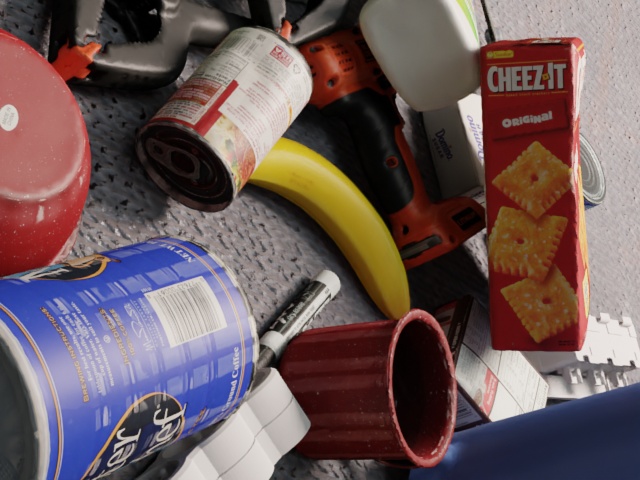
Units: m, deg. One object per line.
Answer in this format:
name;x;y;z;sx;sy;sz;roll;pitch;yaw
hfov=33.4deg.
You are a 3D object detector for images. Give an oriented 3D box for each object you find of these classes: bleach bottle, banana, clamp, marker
bleach bottle;0.084;-0.205;0.839;0.102;0.068;0.250;57;24;-30
banana;0.001;-0.017;0.734;0.197;0.037;0.069;35;75;-30
clamp;-0.114;-0.161;0.674;0.164;0.036;0.209;55;34;-10
clamp;-0.013;-0.207;0.746;0.120;0.039;0.171;34;61;-12
marker;-0.020;0.055;0.676;0.020;0.020;0.121;56;37;-10

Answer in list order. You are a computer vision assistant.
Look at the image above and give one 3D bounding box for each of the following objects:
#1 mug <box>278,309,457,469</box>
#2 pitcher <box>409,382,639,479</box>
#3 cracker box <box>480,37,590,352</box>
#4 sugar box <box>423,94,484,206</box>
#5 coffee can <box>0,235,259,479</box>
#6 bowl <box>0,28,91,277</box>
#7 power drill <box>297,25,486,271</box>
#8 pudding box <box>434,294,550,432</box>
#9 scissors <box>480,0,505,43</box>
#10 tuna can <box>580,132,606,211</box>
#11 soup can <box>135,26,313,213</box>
mug;0.033;0.100;0.653;0.117;0.082;0.093;58;38;-35
pitcher;0.191;0.165;0.680;0.149;0.243;0.145;15;56;-53
cracker box;0.164;-0.041;0.796;0.164;0.072;0.214;-40;128;-71
sugar box;0.165;-0.072;0.952;0.175;0.048;0.093;7;65;-44
coffee can;-0.111;0.059;0.495;0.140;0.103;0.103;-17;83;-53
bowl;-0.170;-0.052;0.529;0.161;0.055;0.162;27;51;-39
power drill;0.062;-0.079;0.824;0.184;0.057;0.187;-29;91;-56
pudding box;0.124;0.111;0.802;0.113;0.039;0.090;49;38;-22
scissors;0.160;-0.161;0.960;0.201;0.016;0.096;-1;82;-76
tuna can;0.247;-0.068;1.057;0.086;0.034;0.086;27;51;-39
soup can;-0.056;-0.075;0.650;0.068;0.069;0.102;49;53;-20
